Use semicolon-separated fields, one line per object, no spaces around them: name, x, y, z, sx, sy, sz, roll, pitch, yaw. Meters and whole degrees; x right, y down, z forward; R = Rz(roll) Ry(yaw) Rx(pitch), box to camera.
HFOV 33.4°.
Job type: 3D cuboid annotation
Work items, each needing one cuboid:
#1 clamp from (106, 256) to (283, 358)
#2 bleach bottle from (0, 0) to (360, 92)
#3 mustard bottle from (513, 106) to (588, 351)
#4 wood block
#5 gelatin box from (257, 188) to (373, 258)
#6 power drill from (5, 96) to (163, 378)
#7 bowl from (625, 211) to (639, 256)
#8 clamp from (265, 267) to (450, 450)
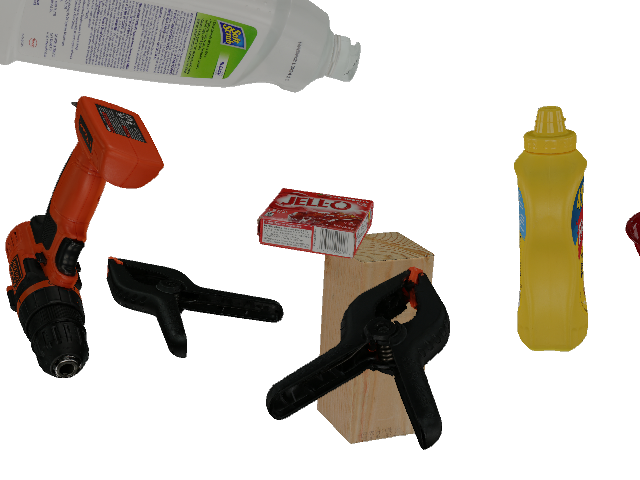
clamp;-0.168;0.067;1.178;0.210;0.036;0.164;20;22;26
bleach bottle;-0.098;-0.147;0.747;0.250;0.068;0.103;11;-39;-12
mustard bottle;0.187;-0.013;0.868;0.058;0.192;0.096;0;17;16
wood block;0.058;0.104;1.162;0.090;0.206;0.091;-5;19;-23
gelatin box;-0.004;-0.017;0.953;0.089;0.030;0.073;9;25;13
power drill;-0.194;-0.007;0.857;0.057;0.188;0.184;17;25;-36
bowl;0.407;0.013;1.135;0.162;0.055;0.162;-3;23;1
clamp;0.052;0.080;0.748;0.120;0.039;0.171;19;43;24
